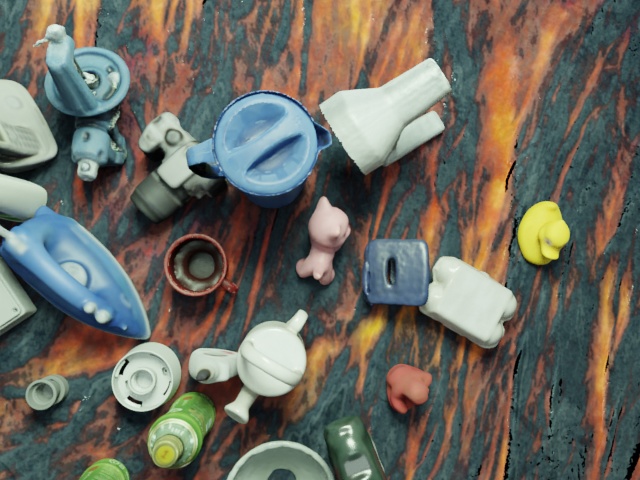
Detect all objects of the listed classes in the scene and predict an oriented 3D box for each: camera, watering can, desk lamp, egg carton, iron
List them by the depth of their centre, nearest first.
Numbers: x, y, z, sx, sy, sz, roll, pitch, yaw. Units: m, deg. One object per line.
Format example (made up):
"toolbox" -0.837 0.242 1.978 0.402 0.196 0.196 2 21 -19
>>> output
"watering can" -0.071 0.181 0.824 0.101 0.194 0.173 12 85 -2
"iron" -0.360 0.062 0.841 0.258 0.141 0.119 41 85 0
"desk lamp" 0.101 -0.183 0.852 0.203 0.213 0.118 -32 88 -5
"camera" -0.235 -0.103 0.881 0.137 0.100 0.143 -43 89 -5
"egg carton" 0.235 0.098 0.913 0.150 0.069 0.107 29 85 -1

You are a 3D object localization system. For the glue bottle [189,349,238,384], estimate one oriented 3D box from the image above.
"glue bottle" -0.158 0.186 0.829 0.078 0.173 0.037 3 86 -3

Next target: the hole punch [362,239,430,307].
"hole punch" 0.117 0.053 0.897 0.101 0.091 0.109 1 86 -3

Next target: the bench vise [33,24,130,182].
"bench vise" -0.328 -0.200 0.822 0.121 0.219 0.207 -18 87 -4

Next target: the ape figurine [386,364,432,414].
"ape figurine" 0.141 0.231 0.886 0.078 0.092 0.076 -27 88 -5

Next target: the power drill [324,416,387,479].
"power drill" 0.066 0.355 0.814 0.075 0.208 0.230 -21 87 -5

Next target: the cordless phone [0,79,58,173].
"cordless phone" -0.474 -0.178 0.828 0.094 0.185 0.147 -31 88 -5

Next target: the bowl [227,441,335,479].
"bowl" -0.060 0.382 0.871 0.167 0.074 0.167 0 86 -4

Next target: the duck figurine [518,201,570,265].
"duck figurine" 0.369 -0.013 0.921 0.077 0.086 0.105 10 85 -3

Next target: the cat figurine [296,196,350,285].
"cat figurine" 0.008 0.003 0.880 0.067 0.117 0.128 15 85 -2
